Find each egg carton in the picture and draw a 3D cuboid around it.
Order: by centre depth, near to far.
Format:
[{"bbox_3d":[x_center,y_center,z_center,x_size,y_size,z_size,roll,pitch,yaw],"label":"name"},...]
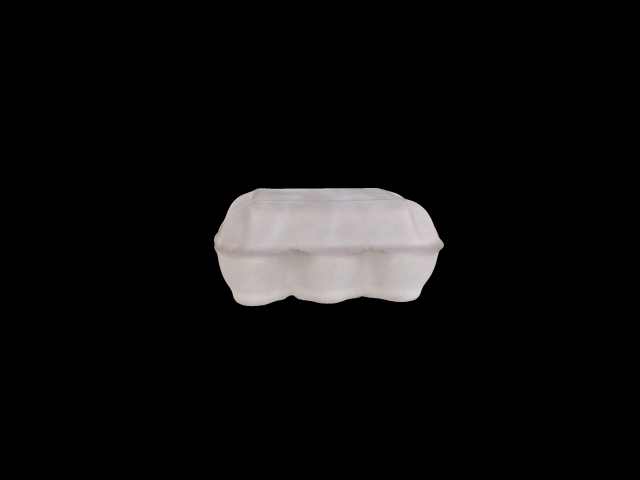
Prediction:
[{"bbox_3d":[0.004,0.001,0.400,0.150,0.069,0.107,-1,11,-7],"label":"egg carton"}]
